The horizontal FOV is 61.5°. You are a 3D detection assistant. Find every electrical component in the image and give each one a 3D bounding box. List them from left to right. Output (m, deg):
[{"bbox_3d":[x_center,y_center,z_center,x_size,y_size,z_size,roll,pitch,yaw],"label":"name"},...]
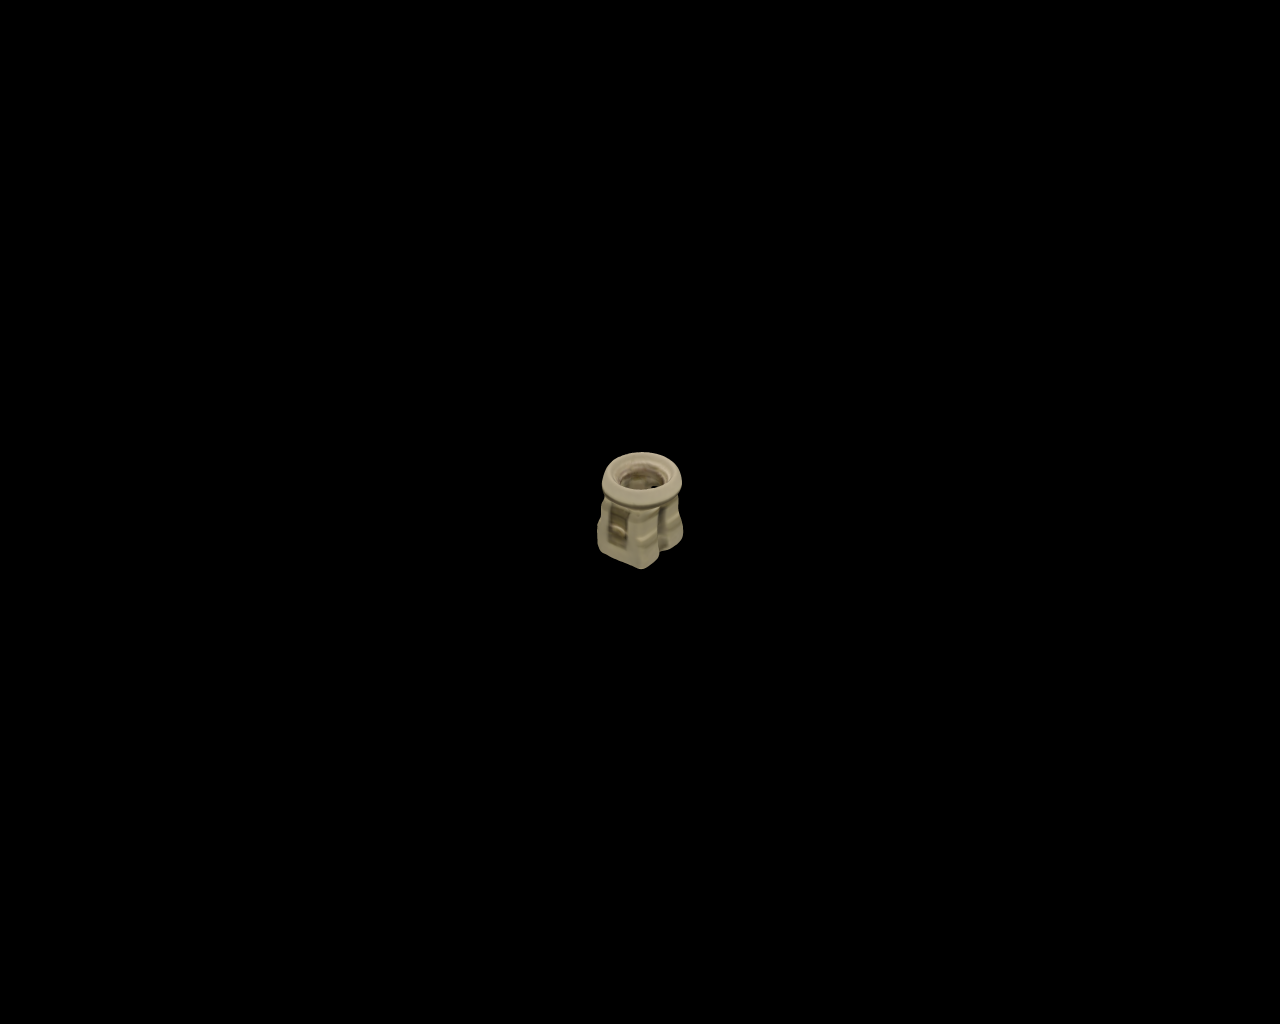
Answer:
[{"bbox_3d":[0.001,-0.003,0.650,0.048,0.055,0.066,22,40,30],"label":"electrical component"}]
